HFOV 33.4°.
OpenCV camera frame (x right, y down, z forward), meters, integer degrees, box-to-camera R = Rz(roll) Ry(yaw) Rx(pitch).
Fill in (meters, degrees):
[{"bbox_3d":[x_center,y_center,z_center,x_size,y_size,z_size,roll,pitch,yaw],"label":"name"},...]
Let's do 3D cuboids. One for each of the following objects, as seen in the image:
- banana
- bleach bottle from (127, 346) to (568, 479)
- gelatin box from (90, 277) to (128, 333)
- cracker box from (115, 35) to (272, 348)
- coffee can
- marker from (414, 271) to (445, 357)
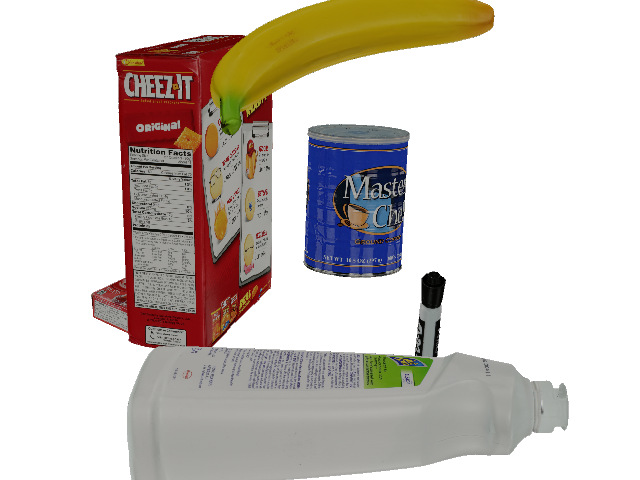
[{"bbox_3d":[0.009,-0.112,0.623,0.197,0.070,0.037,-27,-30,-25],"label":"banana"},{"bbox_3d":[0.020,0.102,0.631,0.251,0.068,0.102,0,18,2],"label":"bleach bottle"},{"bbox_3d":[-0.164,0.062,1.027,0.089,0.030,0.073,20,29,29],"label":"gelatin box"},{"bbox_3d":[-0.091,-0.043,0.813,0.072,0.214,0.164,4,16,14],"label":"cracker box"},{"bbox_3d":[0.036,-0.043,1.088,0.103,0.140,0.103,2,13,-1],"label":"coffee can"},{"bbox_3d":[0.087,0.074,0.856,0.020,0.121,0.020,1,38,-1],"label":"marker"}]
